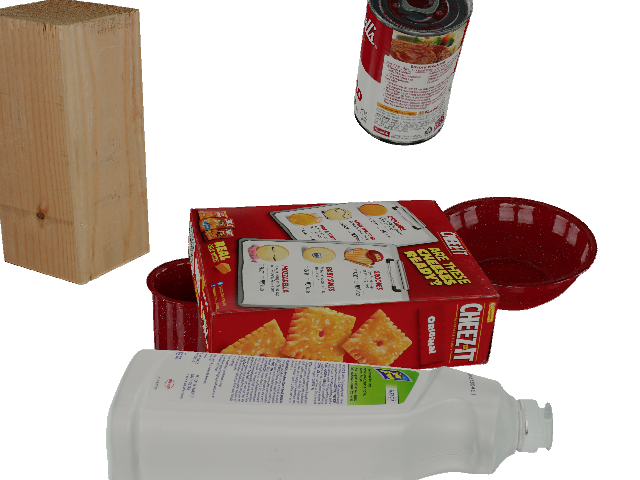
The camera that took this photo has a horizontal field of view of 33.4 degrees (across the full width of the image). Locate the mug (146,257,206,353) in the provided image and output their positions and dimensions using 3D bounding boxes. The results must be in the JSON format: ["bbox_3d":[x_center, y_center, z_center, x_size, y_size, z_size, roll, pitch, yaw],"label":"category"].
[{"bbox_3d":[-0.112,0.077,1.027,0.093,0.081,0.117,-21,35,-40],"label":"mug"}]

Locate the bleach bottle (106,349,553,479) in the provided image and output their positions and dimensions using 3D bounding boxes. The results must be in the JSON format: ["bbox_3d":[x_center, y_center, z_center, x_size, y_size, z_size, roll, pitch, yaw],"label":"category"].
[{"bbox_3d":[0.009,0.109,0.626,0.251,0.068,0.102,2,21,2],"label":"bleach bottle"}]

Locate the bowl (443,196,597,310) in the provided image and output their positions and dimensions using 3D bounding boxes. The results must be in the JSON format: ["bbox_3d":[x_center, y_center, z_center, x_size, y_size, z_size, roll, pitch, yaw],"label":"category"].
[{"bbox_3d":[0.184,0.020,1.039,0.162,0.055,0.162,-1,33,0],"label":"bowl"}]

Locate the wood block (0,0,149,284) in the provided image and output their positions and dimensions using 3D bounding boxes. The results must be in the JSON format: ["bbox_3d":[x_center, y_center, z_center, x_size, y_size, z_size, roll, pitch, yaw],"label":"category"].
[{"bbox_3d":[-0.203,-0.082,0.861,0.091,0.206,0.090,14,25,28],"label":"wood block"}]

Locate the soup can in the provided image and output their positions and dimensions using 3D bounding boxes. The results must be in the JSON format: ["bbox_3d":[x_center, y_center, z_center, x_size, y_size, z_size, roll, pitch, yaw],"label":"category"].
[{"bbox_3d":[0.060,-0.122,0.718,0.068,0.068,0.102,0,-39,-5],"label":"soup can"}]

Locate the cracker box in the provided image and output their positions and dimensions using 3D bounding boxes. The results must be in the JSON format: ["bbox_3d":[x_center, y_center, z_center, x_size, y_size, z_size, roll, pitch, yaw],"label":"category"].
[{"bbox_3d":[0.010,0.036,0.840,0.213,0.072,0.164,-2,29,-12],"label":"cracker box"}]
